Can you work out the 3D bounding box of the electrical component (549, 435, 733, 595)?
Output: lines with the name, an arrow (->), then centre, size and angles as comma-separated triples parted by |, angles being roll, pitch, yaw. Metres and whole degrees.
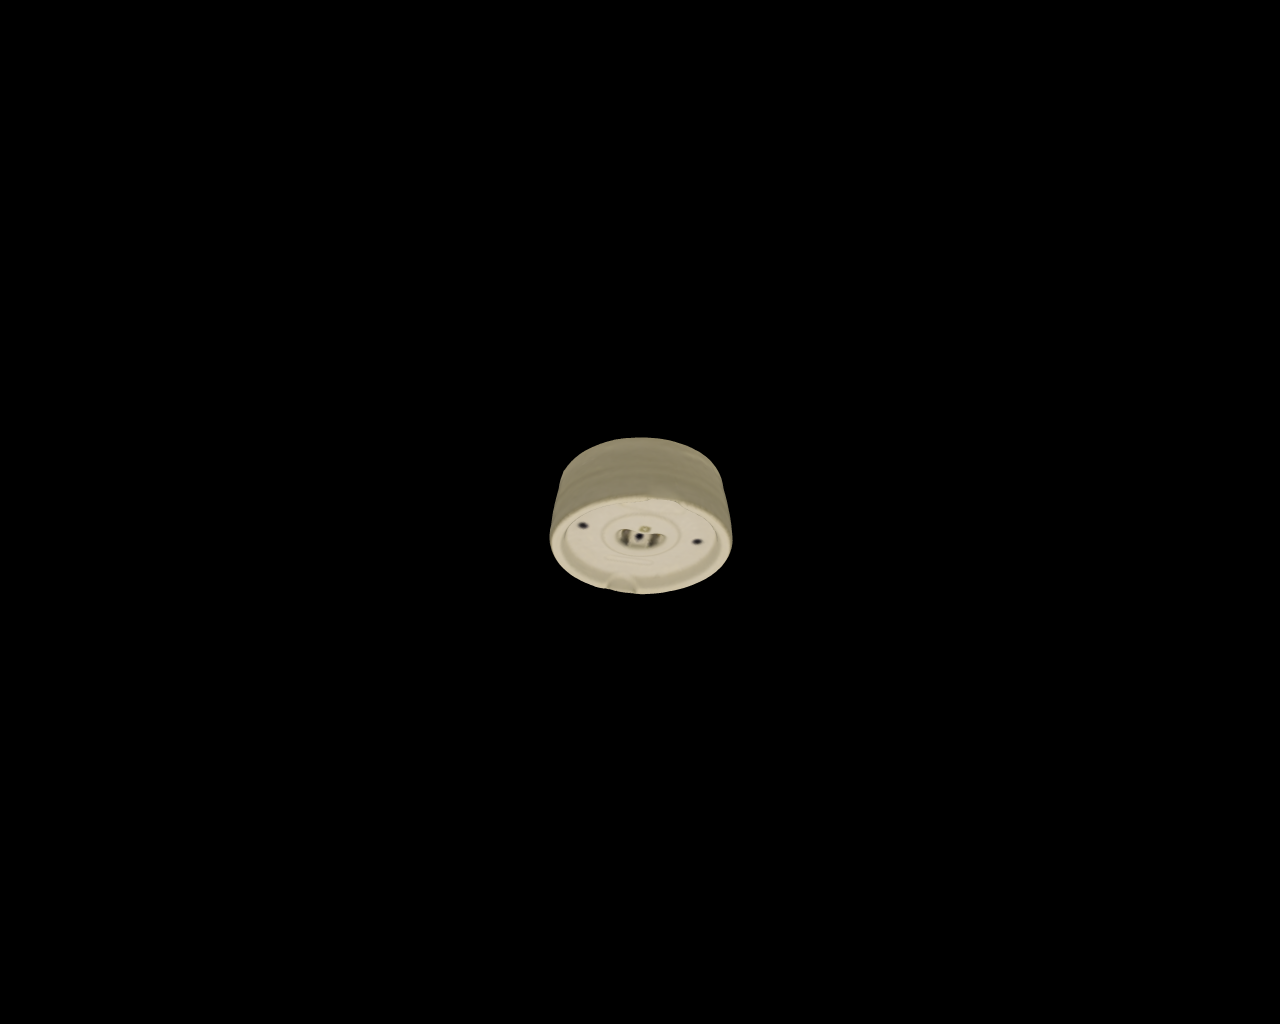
electrical component -> 0.001, -0.003, 0.650 | 0.108, 0.060, 0.108 | 0, -35, 0
